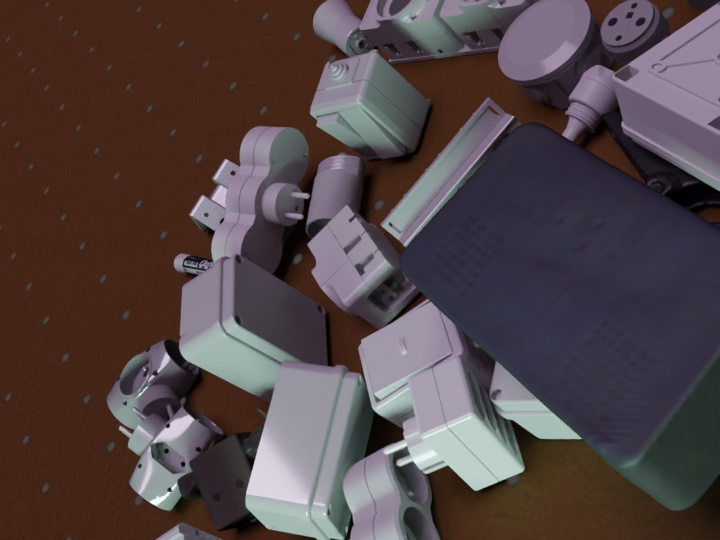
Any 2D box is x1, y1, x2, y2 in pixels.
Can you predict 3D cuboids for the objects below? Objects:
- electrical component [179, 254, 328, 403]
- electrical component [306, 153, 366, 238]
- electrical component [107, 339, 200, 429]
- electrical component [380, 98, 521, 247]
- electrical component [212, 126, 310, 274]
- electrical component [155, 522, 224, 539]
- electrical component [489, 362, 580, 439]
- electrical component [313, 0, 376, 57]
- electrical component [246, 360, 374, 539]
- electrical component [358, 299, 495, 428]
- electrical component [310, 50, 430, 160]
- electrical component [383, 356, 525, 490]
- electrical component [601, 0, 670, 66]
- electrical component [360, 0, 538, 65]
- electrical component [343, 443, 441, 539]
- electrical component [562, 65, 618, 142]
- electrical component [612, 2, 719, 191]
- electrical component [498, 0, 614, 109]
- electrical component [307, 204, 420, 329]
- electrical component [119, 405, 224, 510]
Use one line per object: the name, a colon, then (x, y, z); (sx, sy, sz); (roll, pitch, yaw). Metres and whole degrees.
electrical component: (-0.082, 0.048, 0.857); (0.057, 0.113, 0.078); (-31, 44, 29)
electrical component: (-0.020, -0.066, 0.932); (0.043, 0.043, 0.081); (-16, 52, 36)
electrical component: (-0.181, 0.114, 0.958); (0.077, 0.044, 0.079); (-43, 41, 12)
electrical component: (0.081, -0.059, 0.811); (0.121, 0.079, 0.063); (-50, 18, 5)
electrical component: (-0.075, -0.058, 0.940); (0.074, 0.052, 0.138); (9, 79, 39)
electrical component: (-0.117, 0.229, 0.777); (0.056, 0.089, 0.050); (-36, 43, 20)
electrical component: (0.144, 0.060, 0.671); (0.113, 0.057, 0.078); (-8, 58, 41)
electrical component: (-0.012, -0.232, 1.047); (0.044, 0.044, 0.065); (-48, 45, 7)
electrical component: (-0.033, 0.129, 0.768); (0.057, 0.078, 0.113); (7, 64, 15)
electrical component: (0.052, 0.061, 0.757); (0.096, 0.061, 0.061); (-35, 43, 21)
electrical component: (0.004, -0.139, 0.920); (0.062, 0.096, 0.061); (-4, 60, 43)
electrical component: (0.053, 0.108, 0.697); (0.076, 0.083, 0.047); (-26, 46, 16)
electrical component: (0.205, -0.162, 0.774); (0.045, 0.055, 0.045); (-25, 48, 30)
electrical component: (0.095, -0.249, 0.939); (0.186, 0.060, 0.105); (4, 65, 45)
electrical component: (0.011, 0.189, 0.711); (0.074, 0.052, 0.138); (-33, 44, 23)
electrical component: (0.169, -0.118, 0.795); (0.061, 0.035, 0.035); (-56, 40, 0)
electrical component: (0.237, -0.113, 0.683); (0.109, 0.056, 0.108); (-34, 40, -8)
electrical component: (0.152, -0.169, 0.833); (0.080, 0.051, 0.080); (-25, 48, 30)
electrical component: (0.000, 0.000, 0.859); (0.056, 0.050, 0.089); (-45, 41, 10)
electrical component: (-0.167, 0.147, 0.905); (0.079, 0.043, 0.077); (35, 88, 14)
